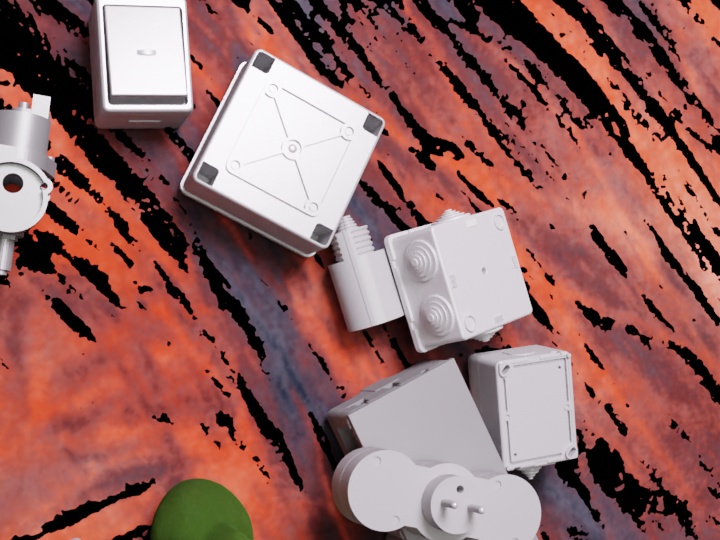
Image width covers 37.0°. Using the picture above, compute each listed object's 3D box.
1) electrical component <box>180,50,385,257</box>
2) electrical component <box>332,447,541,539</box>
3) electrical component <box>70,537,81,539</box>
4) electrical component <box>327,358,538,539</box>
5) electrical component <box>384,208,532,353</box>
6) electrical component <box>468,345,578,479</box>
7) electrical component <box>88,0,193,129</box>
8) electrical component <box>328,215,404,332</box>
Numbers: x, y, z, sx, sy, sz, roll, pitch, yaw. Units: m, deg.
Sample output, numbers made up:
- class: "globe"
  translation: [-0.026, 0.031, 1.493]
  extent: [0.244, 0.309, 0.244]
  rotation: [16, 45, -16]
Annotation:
- class: "electrical component"
  translation: [-0.055, -0.081, 0.764]
  extent: [0.109, 0.056, 0.108]
  rotation: [28, 77, -14]
- class: "electrical component"
  translation: [0.057, 0.152, 0.704]
  extent: [0.138, 0.074, 0.052]
  rotation: [14, 80, -16]
- class: "electrical component"
  translation: [-0.203, 0.229, 0.688]
  extent: [0.100, 0.048, 0.099]
  rotation: [-22, 92, -19]
- class: "electrical component"
  translation: [0.051, 0.150, 0.775]
  extent: [0.089, 0.062, 0.150]
  rotation: [-26, 94, -19]
- class: "electrical component"
  translation: [0.075, 0.005, 0.788]
  extent: [0.100, 0.048, 0.099]
  rotation: [-17, 90, -43]
- class: "electrical component"
  translation: [0.120, 0.108, 0.807]
  extent: [0.062, 0.061, 0.096]
  rotation: [-6, 95, -19]
- class: "electrical component"
  translation: [-0.150, -0.148, 0.735]
  extent: [0.062, 0.061, 0.096]
  rotation: [-3, 86, -19]
- class: "electrical component"
  translation: [0.000, 0.000, 0.782]
  extent: [0.043, 0.043, 0.081]
  rotation: [-18, 91, -20]
